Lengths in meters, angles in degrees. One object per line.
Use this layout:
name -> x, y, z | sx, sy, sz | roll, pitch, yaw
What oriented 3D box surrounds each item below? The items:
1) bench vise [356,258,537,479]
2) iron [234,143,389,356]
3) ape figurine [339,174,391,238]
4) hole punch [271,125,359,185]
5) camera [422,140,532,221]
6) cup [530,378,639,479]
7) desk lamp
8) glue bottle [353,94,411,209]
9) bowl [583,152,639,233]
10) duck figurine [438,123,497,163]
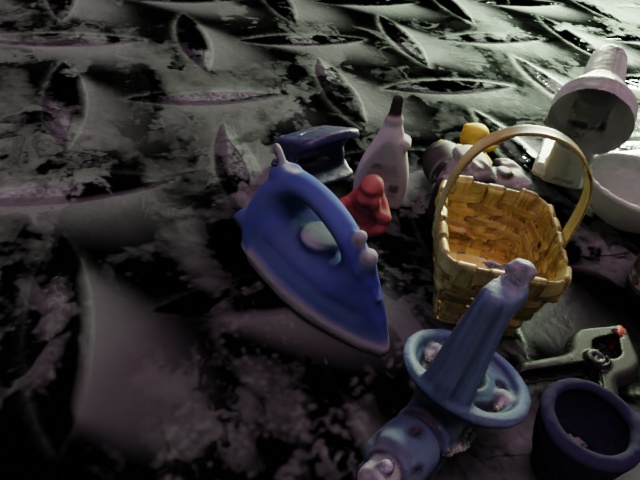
bench vise -> 0.120, 0.130, 0.481 | 0.121, 0.220, 0.208 | 21, 42, 13
iron -> 0.006, 0.002, 0.666 | 0.119, 0.141, 0.257 | -23, 50, -32
ape figurine -> 0.062, -0.048, 0.773 | 0.077, 0.092, 0.076 | 28, 44, 21
hole punch -> -0.009, -0.142, 0.868 | 0.109, 0.091, 0.100 | -21, 49, -30
camera -> 0.221, -0.099, 0.855 | 0.143, 0.101, 0.136 | -5, 43, -16
cup -> 0.247, 0.192, 0.531 | 0.118, 0.095, 0.091 | 5, 41, -5
desk lamp -> 0.418, -0.188, 0.909 | 0.117, 0.213, 0.203 | 21, 42, 14
glue bottle -> 0.095, -0.124, 0.804 | 0.078, 0.173, 0.037 | 11, 41, 2
bowl -> 0.478, -0.062, 0.882 | 0.167, 0.075, 0.167 | 6, 41, -5
duck figurine -> 0.239, -0.151, 0.930 | 0.104, 0.086, 0.077 | 16, 41, 7
